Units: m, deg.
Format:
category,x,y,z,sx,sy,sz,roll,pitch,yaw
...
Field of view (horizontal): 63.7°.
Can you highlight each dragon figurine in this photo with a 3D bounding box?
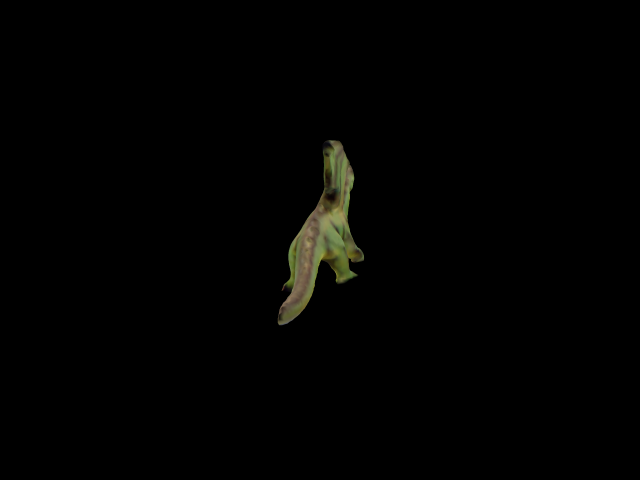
category,x,y,z,sx,sy,sz,roll,pitch,yaw
dragon figurine,0.003,-0.043,0.850,0.122,0.240,0.415,2,14,11
